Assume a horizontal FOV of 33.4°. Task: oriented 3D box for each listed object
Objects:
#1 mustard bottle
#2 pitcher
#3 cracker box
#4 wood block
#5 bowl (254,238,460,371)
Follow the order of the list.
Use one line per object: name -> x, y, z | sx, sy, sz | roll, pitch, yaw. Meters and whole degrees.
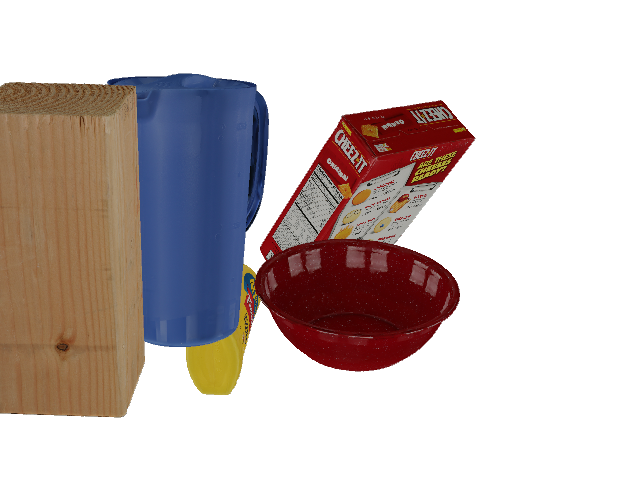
mustard bottle -> -0.101, 0.079, 1.173 | 0.058, 0.096, 0.191 | 1, 27, 6
pitcher -> -0.120, -0.033, 0.992 | 0.149, 0.243, 0.145 | 0, 14, -6
cracker box -> 0.047, -0.051, 1.174 | 0.163, 0.072, 0.214 | -15, -31, -43
wood block -> -0.171, 0.005, 0.714 | 0.091, 0.206, 0.090 | 2, 20, 0
bowl -> 0.028, 0.057, 0.850 | 0.162, 0.055, 0.162 | 2, 26, -1
